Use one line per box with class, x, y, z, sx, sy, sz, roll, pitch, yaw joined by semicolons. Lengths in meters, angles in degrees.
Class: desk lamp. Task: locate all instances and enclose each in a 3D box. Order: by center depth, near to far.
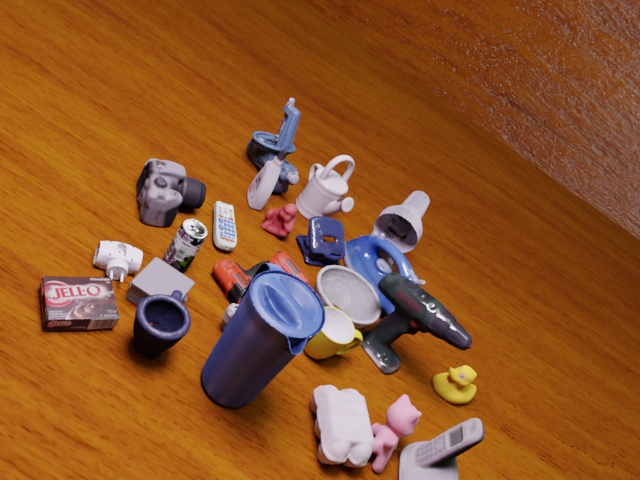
desk lamp;0.199;-0.027;1.502;0.118;0.213;0.203;38;33;2

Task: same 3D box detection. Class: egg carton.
egg carton;0.039;0.338;1.044;0.107;0.069;0.150;17;38;-27

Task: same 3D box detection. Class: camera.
camera;-0.312;-0.105;1.229;0.137;0.100;0.143;12;41;-32

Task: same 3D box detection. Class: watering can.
watering can;0.029;-0.139;1.498;0.172;0.194;0.101;45;34;12

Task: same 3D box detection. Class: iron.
iron;0.155;0.062;1.419;0.119;0.141;0.257;-4;51;-45

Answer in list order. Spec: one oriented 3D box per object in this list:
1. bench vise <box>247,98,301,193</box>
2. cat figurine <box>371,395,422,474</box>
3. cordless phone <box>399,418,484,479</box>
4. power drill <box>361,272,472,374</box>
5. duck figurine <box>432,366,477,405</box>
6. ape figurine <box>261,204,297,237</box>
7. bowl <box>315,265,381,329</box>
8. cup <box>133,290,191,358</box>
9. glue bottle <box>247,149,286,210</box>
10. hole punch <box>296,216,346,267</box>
bench vise;-0.090;-0.244;1.493;0.207;0.219;0.122;48;35;16
cat figurine;0.141;0.355;1.074;0.067;0.117;0.128;41;34;7
cordless phone;0.225;0.408;1.026;0.094;0.185;0.147;27;35;-14
power drill;0.189;0.192;1.233;0.229;0.208;0.076;50;35;18
duck figurine;0.321;0.323;1.307;0.105;0.086;0.077;24;35;-19
ape figurine;-0.087;-0.053;1.380;0.076;0.092;0.077;-5;51;-45
bowl;0.051;0.141;1.289;0.168;0.074;0.167;24;35;-19
cup;-0.273;0.144;0.969;0.092;0.095;0.118;30;34;-11
glue bottle;-0.125;-0.156;1.396;0.037;0.173;0.078;16;39;-29
hole punch;0.013;0.005;1.403;0.109;0.091;0.101;9;43;-36
